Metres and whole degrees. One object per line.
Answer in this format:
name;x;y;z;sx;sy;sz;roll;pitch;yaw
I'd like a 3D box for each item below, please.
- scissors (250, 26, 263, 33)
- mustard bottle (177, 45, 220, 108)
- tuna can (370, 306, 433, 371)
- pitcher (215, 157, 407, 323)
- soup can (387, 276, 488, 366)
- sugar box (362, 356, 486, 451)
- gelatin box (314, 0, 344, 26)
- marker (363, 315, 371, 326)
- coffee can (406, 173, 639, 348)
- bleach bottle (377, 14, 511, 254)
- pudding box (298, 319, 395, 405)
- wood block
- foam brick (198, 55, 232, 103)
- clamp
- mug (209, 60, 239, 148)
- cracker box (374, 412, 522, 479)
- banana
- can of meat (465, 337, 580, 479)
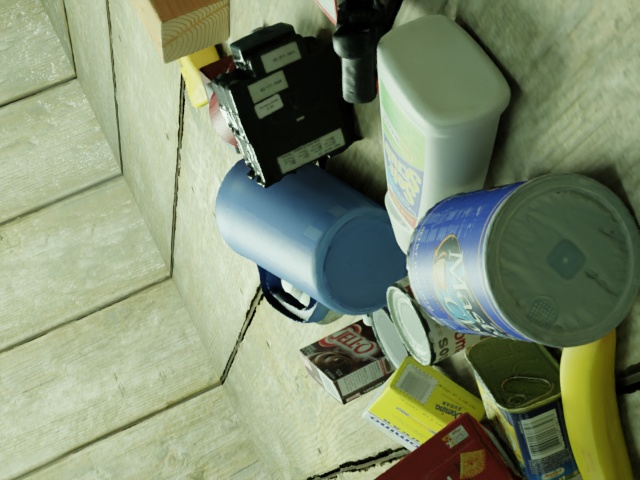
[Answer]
scissors;-0.050;-0.153;1.231;0.096;0.016;0.202;45;155;57
mustard bottle;-0.175;-0.272;1.404;0.096;0.058;0.191;-175;62;-78
tuna can;0.086;0.099;1.109;0.086;0.033;0.086;58;164;27
pitcher;-0.007;0.001;1.099;0.149;0.145;0.243;50;172;-29
soup can;0.110;0.043;0.799;0.068;0.102;0.068;58;164;28
sugar box;0.102;0.176;1.087;0.093;0.048;0.176;33;158;6
gelatin box;0.008;-0.230;0.873;0.073;0.030;0.089;55;162;41
marker;0.051;0.048;1.186;0.020;0.020;0.121;51;160;45
coffee can;0.127;0.014;0.690;0.103;0.102;0.140;67;166;-4
bleach bottle;0.088;-0.049;0.816;0.103;0.068;0.251;59;167;31
pudding box;0.037;0.140;1.240;0.114;0.090;0.039;35;148;63
wood block;-0.197;-0.335;1.315;0.206;0.090;0.090;61;165;19
foam brick;-0.111;-0.182;1.332;0.053;0.051;0.078;46;156;51
clamp;0.031;-0.175;0.805;0.210;0.036;0.164;74;-161;-74
mug;-0.063;-0.155;1.116;0.082;0.093;0.117;-33;37;61
cracker box;0.092;0.230;0.909;0.072;0.164;0.213;54;-176;20
banana;0.197;0.122;0.744;0.070;0.037;0.198;31;141;62
can of meat;0.160;0.129;0.828;0.102;0.057;0.084;-118;8;-63
